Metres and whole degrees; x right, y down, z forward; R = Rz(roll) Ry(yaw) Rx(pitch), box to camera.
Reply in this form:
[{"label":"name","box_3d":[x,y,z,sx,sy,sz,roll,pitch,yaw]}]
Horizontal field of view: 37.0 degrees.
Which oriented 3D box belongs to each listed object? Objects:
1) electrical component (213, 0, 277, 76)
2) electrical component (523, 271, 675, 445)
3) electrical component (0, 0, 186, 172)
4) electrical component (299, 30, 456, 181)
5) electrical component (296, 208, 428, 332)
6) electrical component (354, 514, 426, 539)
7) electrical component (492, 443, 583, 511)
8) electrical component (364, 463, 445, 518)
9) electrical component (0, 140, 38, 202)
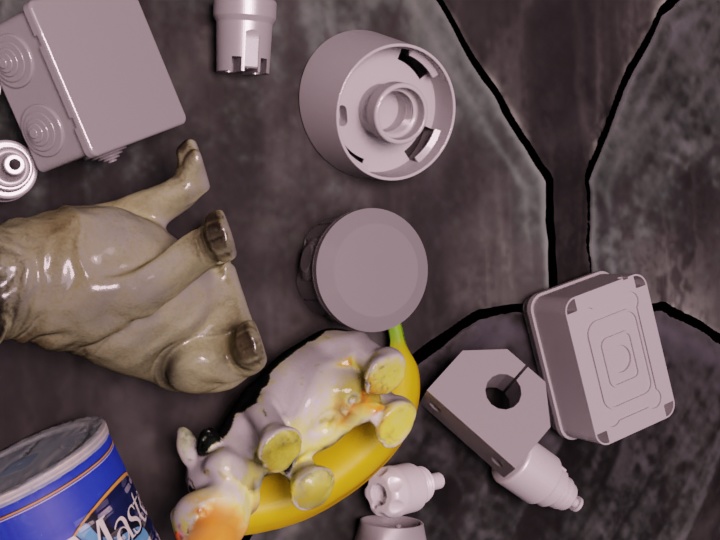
[{"label":"electrical component","box_3d":[-0.074,-0.149,0.685,0.040,0.040,0.046,0,96,-25]},{"label":"electrical component","box_3d":[0.174,0.063,0.792,0.078,0.057,0.113,-18,98,-24]},{"label":"electrical component","box_3d":[-0.159,-0.110,0.620,0.100,0.048,0.099,-37,108,-56]},{"label":"electrical component","box_3d":[0.013,-0.110,0.725,0.099,0.064,0.099,-8,107,-26]},{"label":"electrical component","box_3d":[0.000,0.000,0.713,0.080,0.051,0.080,0,90,-25]},{"label":"electrical component","box_3d":[0.003,0.207,0.719,0.079,0.044,0.077,3,89,-25]},{"label":"electrical component","box_3d":[0.132,0.152,0.782,0.078,0.040,0.040,36,76,-21]},{"label":"electrical component","box_3d":[0.034,0.149,0.740,0.061,0.035,0.035,-2,91,-44]},{"label":"electrical component","box_3d":[-0.201,-0.057,0.612,0.035,0.061,0.035,0,90,-26]}]
